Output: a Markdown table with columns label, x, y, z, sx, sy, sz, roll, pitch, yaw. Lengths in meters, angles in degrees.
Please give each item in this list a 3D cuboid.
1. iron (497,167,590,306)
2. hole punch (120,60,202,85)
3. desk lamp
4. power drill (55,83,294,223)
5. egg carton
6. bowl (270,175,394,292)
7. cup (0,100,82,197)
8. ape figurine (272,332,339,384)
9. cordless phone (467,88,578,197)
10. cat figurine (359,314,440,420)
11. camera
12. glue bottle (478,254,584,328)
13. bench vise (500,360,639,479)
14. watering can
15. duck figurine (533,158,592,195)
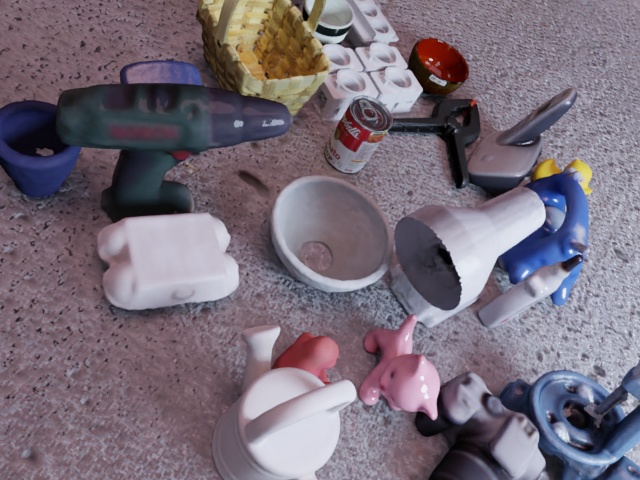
| label | x | y | z | sx | sy | sz | roll | pitch | yaw |
| --- | --- | --- | --- | --- | --- | --- | --- | --- | --- |
| iron | 0.365 | -0.036 | 0.895 | 0.119 | 0.141 | 0.258 | 25 | 52 | -9 |
| hole punch | -0.199 | -0.169 | 0.743 | 0.109 | 0.091 | 0.101 | -13 | 66 | -31 |
| desk lamp | 0.171 | 0.020 | 0.720 | 0.204 | 0.213 | 0.118 | -22 | 71 | -34 |
| power drill | -0.167 | -0.093 | 0.635 | 0.230 | 0.208 | 0.075 | 4 | 58 | -23 |
| egg carton | -0.169 | 0.025 | 0.647 | 0.151 | 0.069 | 0.107 | -7 | 63 | -29 |
| bowl | 0.007 | 0.003 | 0.742 | 0.168 | 0.074 | 0.167 | 12 | 55 | -18 |
| cup | -0.305 | -0.098 | 0.644 | 0.118 | 0.095 | 0.091 | -33 | 77 | -37 |
| ape figurine | -0.009 | 0.136 | 0.637 | 0.076 | 0.092 | 0.078 | 8 | 56 | -20 |
| cordless phone | 0.332 | -0.164 | 0.933 | 0.094 | 0.185 | 0.148 | 35 | 51 | -1 |
| cat figurine | 0.100 | 0.148 | 0.665 | 0.067 | 0.117 | 0.128 | 17 | 54 | -15 |
| camera | 0.173 | 0.243 | 0.650 | 0.137 | 0.100 | 0.143 | -34 | 78 | -37 |
| glue bottle | 0.290 | 0.065 | 0.774 | 0.078 | 0.173 | 0.037 | -21 | 70 | -34 |
| bench vise | 0.345 | 0.221 | 0.670 | 0.207 | 0.219 | 0.122 | 35 | 51 | -1 |
| watering can | -0.037 | 0.166 | 0.540 | 0.101 | 0.194 | 0.173 | -34 | 78 | -37 |
| duck figurine | 0.435 | -0.108 | 1.010 | 0.078 | 0.086 | 0.104 | -15 | 67 | -32 |
